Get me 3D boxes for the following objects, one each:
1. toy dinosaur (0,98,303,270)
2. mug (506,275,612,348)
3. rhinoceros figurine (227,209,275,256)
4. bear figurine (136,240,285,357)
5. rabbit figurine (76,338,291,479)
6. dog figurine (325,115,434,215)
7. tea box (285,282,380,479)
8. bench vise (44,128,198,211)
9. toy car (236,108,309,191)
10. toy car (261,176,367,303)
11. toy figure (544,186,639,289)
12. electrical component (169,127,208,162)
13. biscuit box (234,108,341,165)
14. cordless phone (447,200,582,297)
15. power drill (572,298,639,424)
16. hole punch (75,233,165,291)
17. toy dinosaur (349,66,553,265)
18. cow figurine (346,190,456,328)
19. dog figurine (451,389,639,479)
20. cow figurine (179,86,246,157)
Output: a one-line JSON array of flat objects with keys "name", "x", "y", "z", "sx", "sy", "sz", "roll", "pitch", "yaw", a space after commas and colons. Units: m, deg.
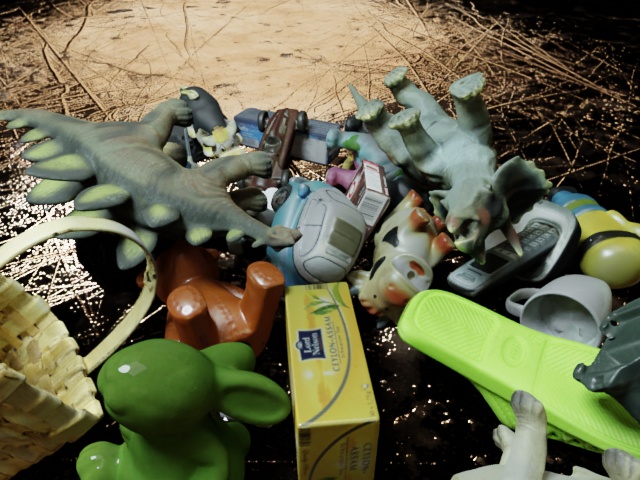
[{"name": "toy dinosaur", "x": -0.220, "y": -0.082, "z": 0.606, "sx": 0.472, "sy": 0.104, "sz": 0.198, "roll": 26, "pitch": 43, "yaw": 27}, {"name": "mug", "x": 0.274, "y": 0.078, "z": 0.604, "sx": 0.110, "sy": 0.080, "sz": 0.107, "roll": 8, "pitch": 19, "yaw": 43}, {"name": "rhinoceros figurine", "x": -0.088, "y": -0.017, "z": 0.715, "sx": 0.190, "sy": 0.073, "sz": 0.112, "roll": 16, "pitch": 4, "yaw": 14}, {"name": "bear figurine", "x": -0.130, "y": 0.048, "z": 0.591, "sx": 0.120, "sy": 0.131, "sz": 0.196, "roll": -16, "pitch": 44, "yaw": -25}, {"name": "rabbit figurine", "x": -0.102, "y": 0.144, "z": 0.408, "sx": 0.159, "sy": 0.170, "sz": 0.121, "roll": -21, "pitch": 40, "yaw": -27}, {"name": "dog figurine", "x": 0.125, "y": -0.113, "z": 0.852, "sx": 0.219, "sy": 0.108, "sz": 0.191, "roll": 22, "pitch": 37, "yaw": 21}, {"name": "tea box", "x": 0.006, "y": 0.128, "z": 0.499, "sx": 0.068, "sy": 0.098, "sz": 0.170, "roll": -3, "pitch": 36, "yaw": -5}, {"name": "bench vise", "x": -0.290, "y": -0.108, "z": 0.830, "sx": 0.224, "sy": 0.128, "sz": 0.240, "roll": 7, "pitch": 13, "yaw": 25}, {"name": "toy car", "x": -0.077, "y": -0.154, "z": 0.899, "sx": 0.089, "sy": 0.053, "sz": 0.202, "roll": 3, "pitch": 58, "yaw": 16}, {"name": "toy car", "x": -0.001, "y": -0.002, "z": 0.620, "sx": 0.103, "sy": 0.109, "sz": 0.161, "roll": -18, "pitch": 48, "yaw": 51}, {"name": "toy figure", "x": 0.357, "y": -0.005, "z": 0.717, "sx": 0.089, "sy": 0.082, "sz": 0.180, "roll": -14, "pitch": 40, "yaw": -9}, {"name": "electrical component", "x": -0.240, "y": -0.199, "z": 1.007, "sx": 0.115, "sy": 0.058, "sz": 0.134, "roll": 24, "pitch": 41, "yaw": 27}, {"name": "biscuit box", "x": -0.063, "y": -0.196, "z": 1.004, "sx": 0.203, "sy": 0.059, "sz": 0.063, "roll": 17, "pitch": 39, "yaw": 21}, {"name": "cordless phone", "x": 0.215, "y": 0.014, "z": 0.676, "sx": 0.184, "sy": 0.088, "sz": 0.147, "roll": -24, "pitch": 29, "yaw": -22}, {"name": "power drill", "x": 0.321, "y": 0.146, "z": 0.442, "sx": 0.232, "sy": 0.086, "sz": 0.207, "roll": -36, "pitch": 88, "yaw": -32}, {"name": "hole punch", "x": -0.257, "y": -0.013, "z": 0.691, "sx": 0.092, "sy": 0.115, "sz": 0.142, "roll": -16, "pitch": 37, "yaw": -36}, {"name": "toy dinosaur", "x": 0.149, "y": -0.114, "z": 0.692, "sx": 0.131, "sy": 0.192, "sz": 0.405, "roll": -32, "pitch": 26, "yaw": 4}, {"name": "cow figurine", "x": 0.095, "y": 0.023, "z": 0.649, "sx": 0.085, "sy": 0.127, "sz": 0.195, "roll": 40, "pitch": 20, "yaw": -7}, {"name": "dog figurine", "x": 0.139, "y": 0.230, "z": 0.372, "sx": 0.173, "sy": 0.121, "sz": 0.190, "roll": 27, "pitch": 56, "yaw": 38}, {"name": "cow figurine", "x": -0.174, "y": -0.186, "z": 0.873, "sx": 0.068, "sy": 0.098, "sz": 0.167, "roll": -33, "pitch": 53, "yaw": -12}]
